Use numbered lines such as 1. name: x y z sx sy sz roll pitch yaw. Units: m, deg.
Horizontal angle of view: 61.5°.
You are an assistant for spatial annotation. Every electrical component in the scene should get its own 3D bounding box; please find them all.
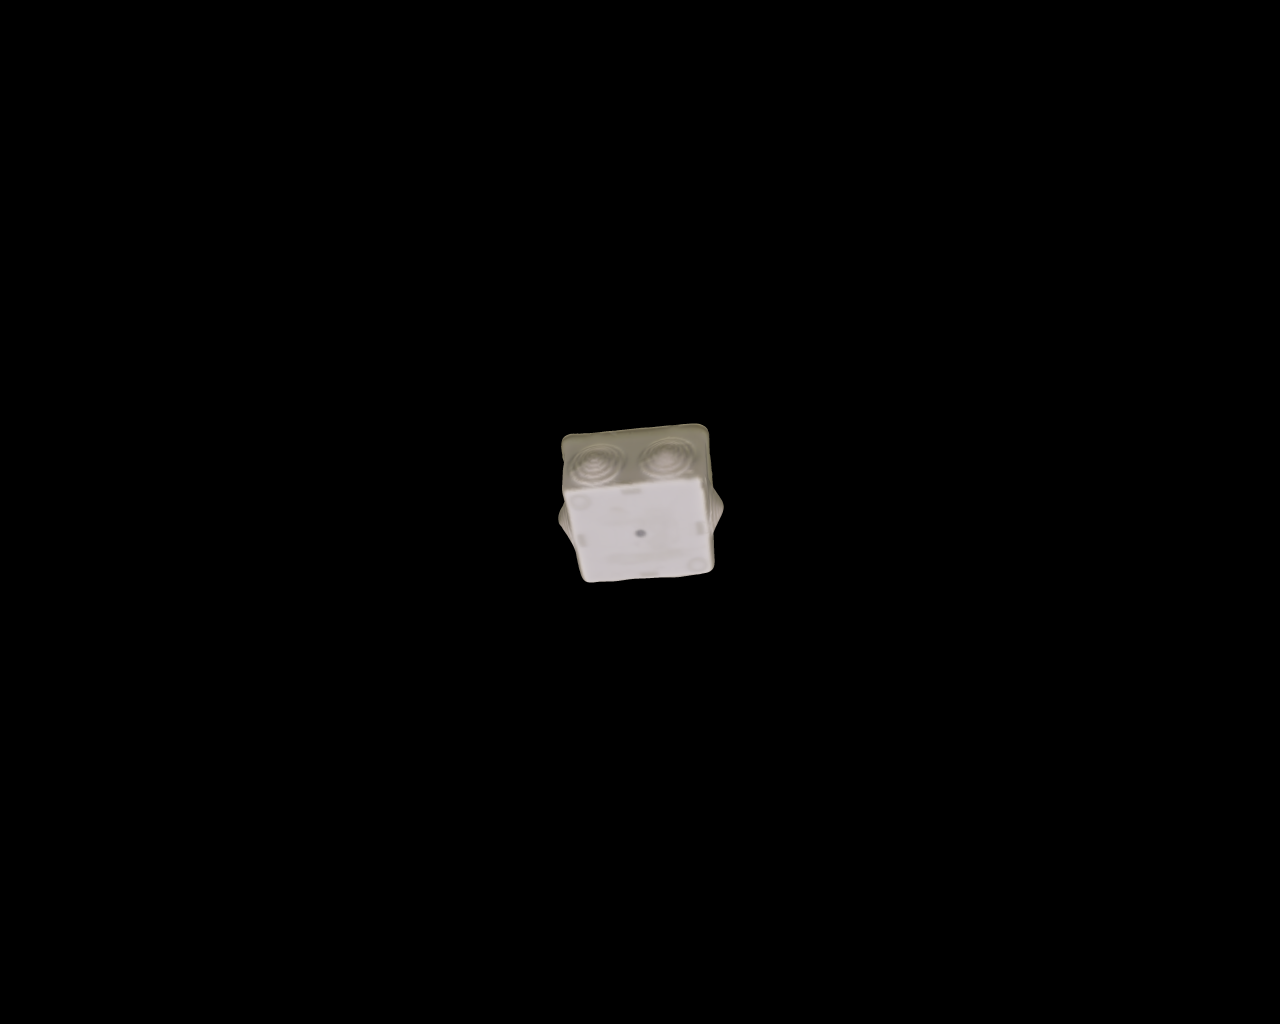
1. electrical component: 0.001 -0.003 0.650 0.100 0.099 0.048 -4 44 4
